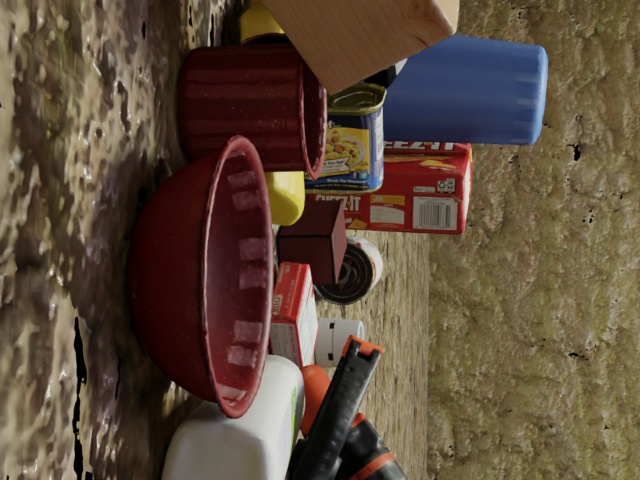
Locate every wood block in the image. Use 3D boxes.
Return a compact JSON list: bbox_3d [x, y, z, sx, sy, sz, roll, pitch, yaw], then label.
[{"bbox_3d":[-0.009,-0.200,0.609,0.206,0.091,0.090,51,31,-29],"label":"wood block"}]

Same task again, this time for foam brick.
[{"bbox_3d":[-0.007,0.001,0.993,0.078,0.051,0.053,-71,158,-63],"label":"foam brick"}]

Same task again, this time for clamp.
[{"bbox_3d":[-0.007,0.175,0.814,0.164,0.036,0.210,108,6,-76],"label":"clamp"}]

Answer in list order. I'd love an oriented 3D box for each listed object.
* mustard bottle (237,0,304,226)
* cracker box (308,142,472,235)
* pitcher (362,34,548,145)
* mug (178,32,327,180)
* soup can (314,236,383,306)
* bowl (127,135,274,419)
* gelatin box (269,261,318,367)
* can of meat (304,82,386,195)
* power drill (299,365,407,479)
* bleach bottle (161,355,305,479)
[{"bbox_3d":[-0.037,-0.113,0.794,0.096,0.058,0.191,66,26,-71],"label":"mustard bottle"},{"bbox_3d":[0.083,-0.065,1.185,0.213,0.164,0.072,-56,147,-73],"label":"cracker box"},{"bbox_3d":[0.123,-0.175,1.177,0.145,0.243,0.149,15,81,-82],"label":"pitcher"},{"bbox_3d":[-0.041,-0.094,0.696,0.093,0.081,0.117,77,16,-52],"label":"mug"},{"bbox_3d":[0.030,0.032,1.161,0.102,0.068,0.068,-22,111,-80],"label":"soup can"},{"bbox_3d":[-0.069,0.021,0.612,0.162,0.055,0.162,0,90,-80],"label":"bowl"},{"bbox_3d":[-0.025,0.076,0.951,0.073,0.030,0.089,-77,165,-47],"label":"gelatin box"},{"bbox_3d":[0.006,-0.087,0.921,0.057,0.102,0.084,-72,162,-59],"label":"can of meat"},{"bbox_3d":[0.032,0.208,0.941,0.184,0.057,0.188,54,-15,19],"label":"power drill"},{"bbox_3d":[-0.047,0.140,0.730,0.250,0.068,0.102,-35,133,-82],"label":"bleach bottle"}]
